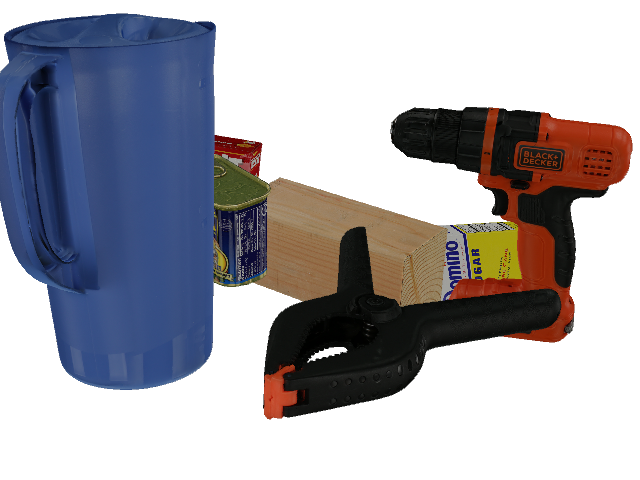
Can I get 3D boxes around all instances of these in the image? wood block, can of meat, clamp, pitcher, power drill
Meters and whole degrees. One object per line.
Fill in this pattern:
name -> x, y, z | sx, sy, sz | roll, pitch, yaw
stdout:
wood block -> 0.017, 0.013, 1.106 | 0.206, 0.091, 0.090 | 19, 31, 29
can of meat -> -0.089, -0.017, 0.923 | 0.057, 0.084, 0.102 | -22, 37, -34
clamp -> 0.028, 0.048, 0.664 | 0.165, 0.036, 0.209 | 23, 33, 38
pitcher -> -0.137, -0.024, 0.709 | 0.149, 0.243, 0.145 | -7, 21, -17
power drill -> 0.143, -0.015, 0.855 | 0.184, 0.188, 0.057 | 8, 29, 13

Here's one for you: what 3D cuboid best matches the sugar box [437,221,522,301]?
sugar box -> 0.200, 0.027, 1.280 | 0.176, 0.093, 0.048 | -6, 20, -23

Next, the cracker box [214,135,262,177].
cracker box -> -0.184, -0.052, 1.620 | 0.164, 0.214, 0.072 | 10, 19, 6
